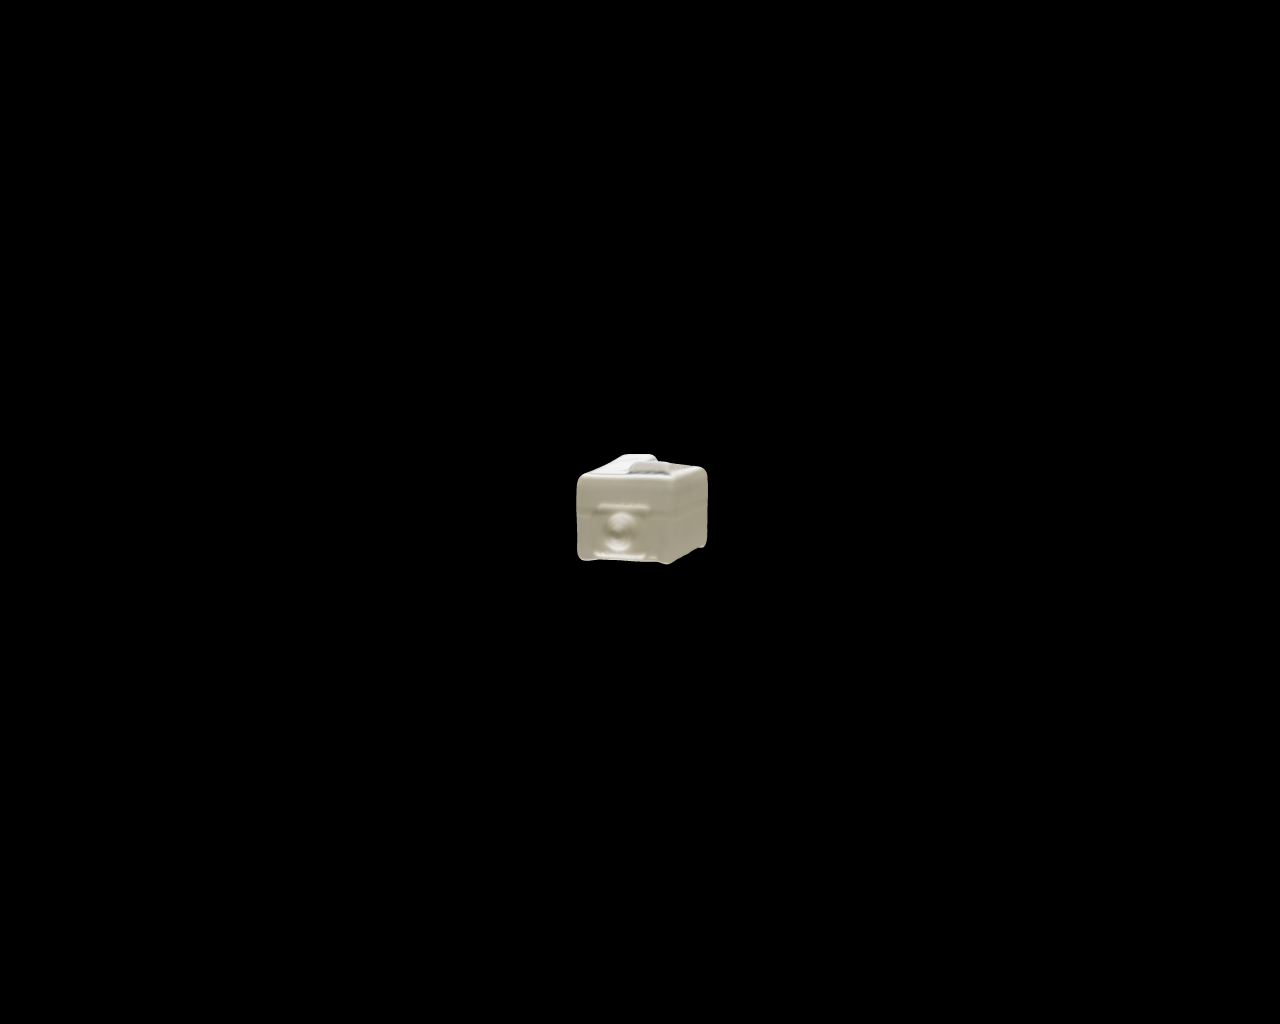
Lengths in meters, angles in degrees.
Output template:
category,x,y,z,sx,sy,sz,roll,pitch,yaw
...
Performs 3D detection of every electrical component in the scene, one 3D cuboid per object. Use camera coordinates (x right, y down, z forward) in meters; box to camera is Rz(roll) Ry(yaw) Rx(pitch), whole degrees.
category,x,y,z,sx,sy,sz,roll,pitch,yaw
electrical component,0.001,-0.003,0.650,0.062,0.061,0.096,3,8,19
